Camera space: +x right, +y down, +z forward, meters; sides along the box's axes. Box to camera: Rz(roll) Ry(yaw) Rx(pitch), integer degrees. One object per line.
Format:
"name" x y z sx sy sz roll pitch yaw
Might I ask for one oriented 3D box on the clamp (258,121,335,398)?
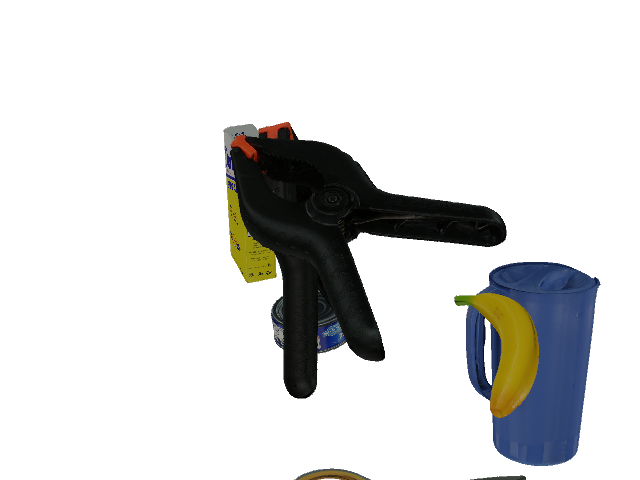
"clamp" -0.008 0.008 0.871 0.036 0.210 0.164 -11 3 22

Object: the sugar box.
"sugar box" -0.088 -0.046 1.320 0.048 0.176 0.093 -11 25 -15

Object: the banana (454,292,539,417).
"banana" 0.189 0.107 1.088 0.070 0.037 0.198 -28 28 11

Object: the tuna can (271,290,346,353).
"tuna can" -0.009 0.083 1.124 0.086 0.034 0.086 -6 27 3

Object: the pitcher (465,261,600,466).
"pitcher" 0.266 0.156 1.343 0.149 0.243 0.144 5 16 18

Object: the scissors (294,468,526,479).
"scissors" 0.073 0.223 0.855 0.201 0.016 0.096 6 44 -5

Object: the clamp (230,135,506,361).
"clamp" 0.006 -0.004 0.613 0.172 0.039 0.120 25 51 25
